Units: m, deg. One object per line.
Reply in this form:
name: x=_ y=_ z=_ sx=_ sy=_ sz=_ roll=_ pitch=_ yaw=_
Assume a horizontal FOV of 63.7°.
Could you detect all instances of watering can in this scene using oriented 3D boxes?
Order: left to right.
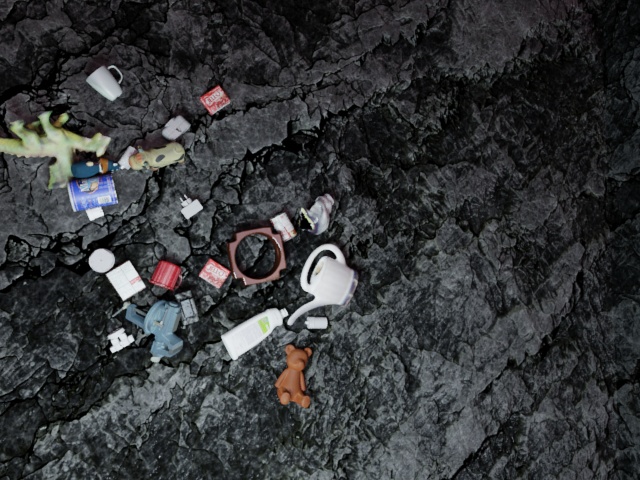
watering can: x=0.019 y=0.190 z=1.969 sx=0.223 sy=0.103 sz=0.352 roll=26 pitch=75 yaw=-17

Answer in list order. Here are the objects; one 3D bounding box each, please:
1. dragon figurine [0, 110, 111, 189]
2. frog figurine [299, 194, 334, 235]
dragon figurine: x=-0.901 y=-0.282 z=1.694 sx=0.413 sy=0.122 sz=0.241 roll=-27 pitch=102 yaw=-19
frog figurine: x=0.006 y=-0.100 z=1.995 sx=0.161 sy=0.124 sz=0.134 roll=-32 pitch=130 yaw=-28
